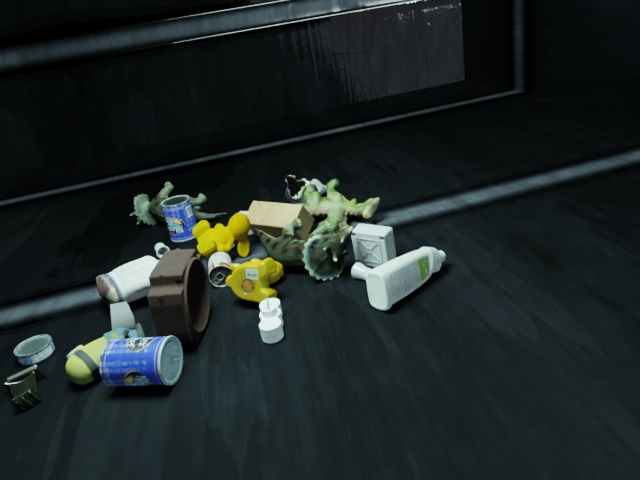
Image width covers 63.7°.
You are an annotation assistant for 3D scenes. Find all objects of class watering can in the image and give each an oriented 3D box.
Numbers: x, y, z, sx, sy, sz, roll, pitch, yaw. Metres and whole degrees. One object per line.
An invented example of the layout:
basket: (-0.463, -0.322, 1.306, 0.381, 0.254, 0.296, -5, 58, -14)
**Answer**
watering can: (-0.494, 0.113, 1.445, 0.227, 0.103, 0.347, -27, 19, -33)

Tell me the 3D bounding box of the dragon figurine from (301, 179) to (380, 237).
dragon figurine: (0.005, -0.088, 1.741, 0.409, 0.120, 0.248, -15, 32, 10)

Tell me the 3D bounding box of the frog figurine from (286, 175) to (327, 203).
frog figurine: (-0.049, -0.182, 1.980, 0.137, 0.124, 0.158, -4, -13, 33)
